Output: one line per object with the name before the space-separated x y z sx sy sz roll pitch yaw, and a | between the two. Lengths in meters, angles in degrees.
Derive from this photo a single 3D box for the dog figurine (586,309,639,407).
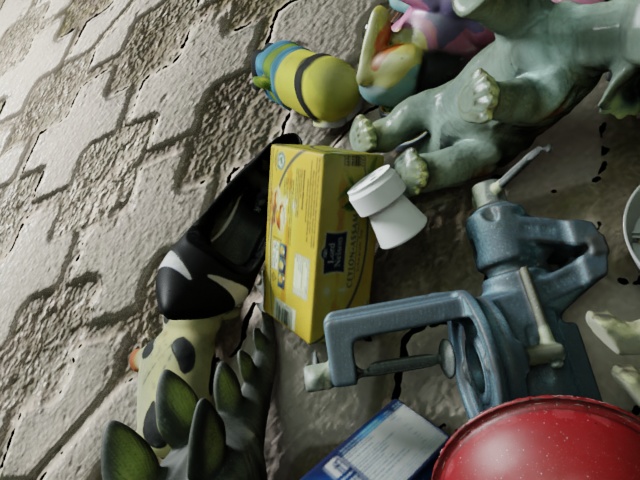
dog figurine | 0.288 0.053 0.318 0.190 0.172 0.121 -37 35 2

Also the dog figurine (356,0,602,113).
dog figurine | 0.160 -0.206 0.527 0.219 0.108 0.191 15 99 15

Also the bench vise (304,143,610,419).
bench vise | 0.103 0.062 0.412 0.241 0.129 0.223 -10 84 -1

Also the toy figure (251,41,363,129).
toy figure | -0.024 -0.196 0.659 0.180 0.089 0.082 40 98 36

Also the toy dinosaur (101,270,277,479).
toy dinosaur | -0.093 0.214 0.435 0.105 0.198 0.471 -8 30 16

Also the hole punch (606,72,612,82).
hole punch | 0.328 -0.163 0.442 0.142 0.092 0.115 18 104 35

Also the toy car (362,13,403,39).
toy car | 0.133 -0.281 0.630 0.202 0.053 0.089 -41 56 6

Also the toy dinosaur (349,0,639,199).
toy dinosaur | 0.156 -0.115 0.467 0.405 0.192 0.131 145 117 -63

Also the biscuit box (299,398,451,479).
biscuit box | 0.013 0.202 0.385 0.203 0.062 0.059 -27 41 -37

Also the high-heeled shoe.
high-heeled shoe | -0.073 -0.024 0.523 0.145 0.086 0.249 -57 6 21

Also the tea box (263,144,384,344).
tea box | -0.001 -0.002 0.504 0.098 0.068 0.169 25 113 53

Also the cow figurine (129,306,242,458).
cow figurine | -0.145 0.126 0.566 0.127 0.085 0.195 -30 51 39
